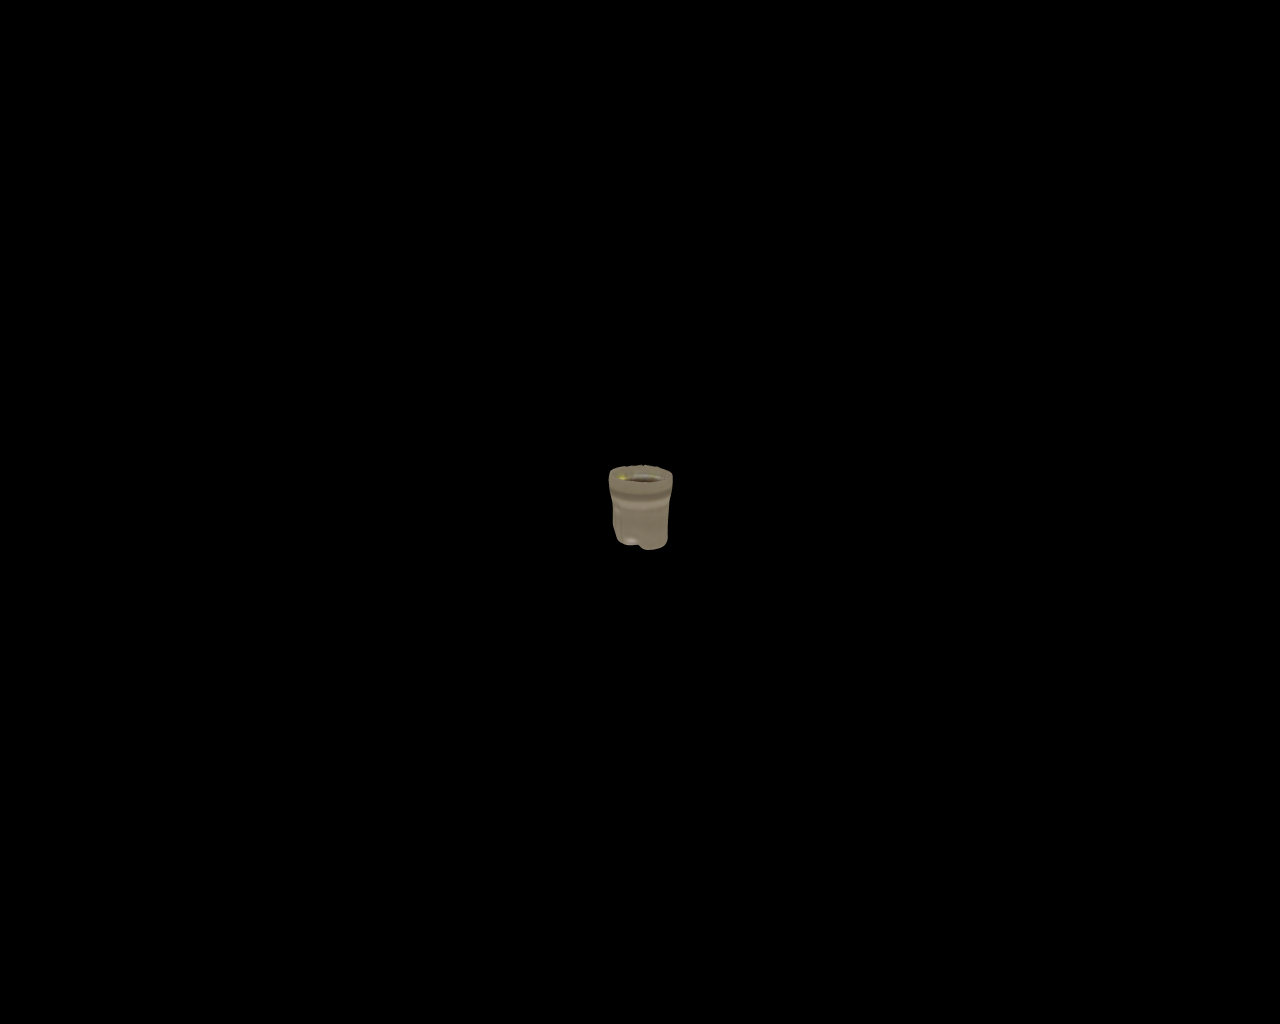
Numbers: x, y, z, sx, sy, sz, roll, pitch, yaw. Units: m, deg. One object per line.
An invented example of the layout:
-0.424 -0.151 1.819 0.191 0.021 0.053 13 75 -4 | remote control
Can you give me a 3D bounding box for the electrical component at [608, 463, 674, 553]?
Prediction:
0.001 -0.003 0.650 0.040 0.046 0.040 0 18 0 | electrical component
